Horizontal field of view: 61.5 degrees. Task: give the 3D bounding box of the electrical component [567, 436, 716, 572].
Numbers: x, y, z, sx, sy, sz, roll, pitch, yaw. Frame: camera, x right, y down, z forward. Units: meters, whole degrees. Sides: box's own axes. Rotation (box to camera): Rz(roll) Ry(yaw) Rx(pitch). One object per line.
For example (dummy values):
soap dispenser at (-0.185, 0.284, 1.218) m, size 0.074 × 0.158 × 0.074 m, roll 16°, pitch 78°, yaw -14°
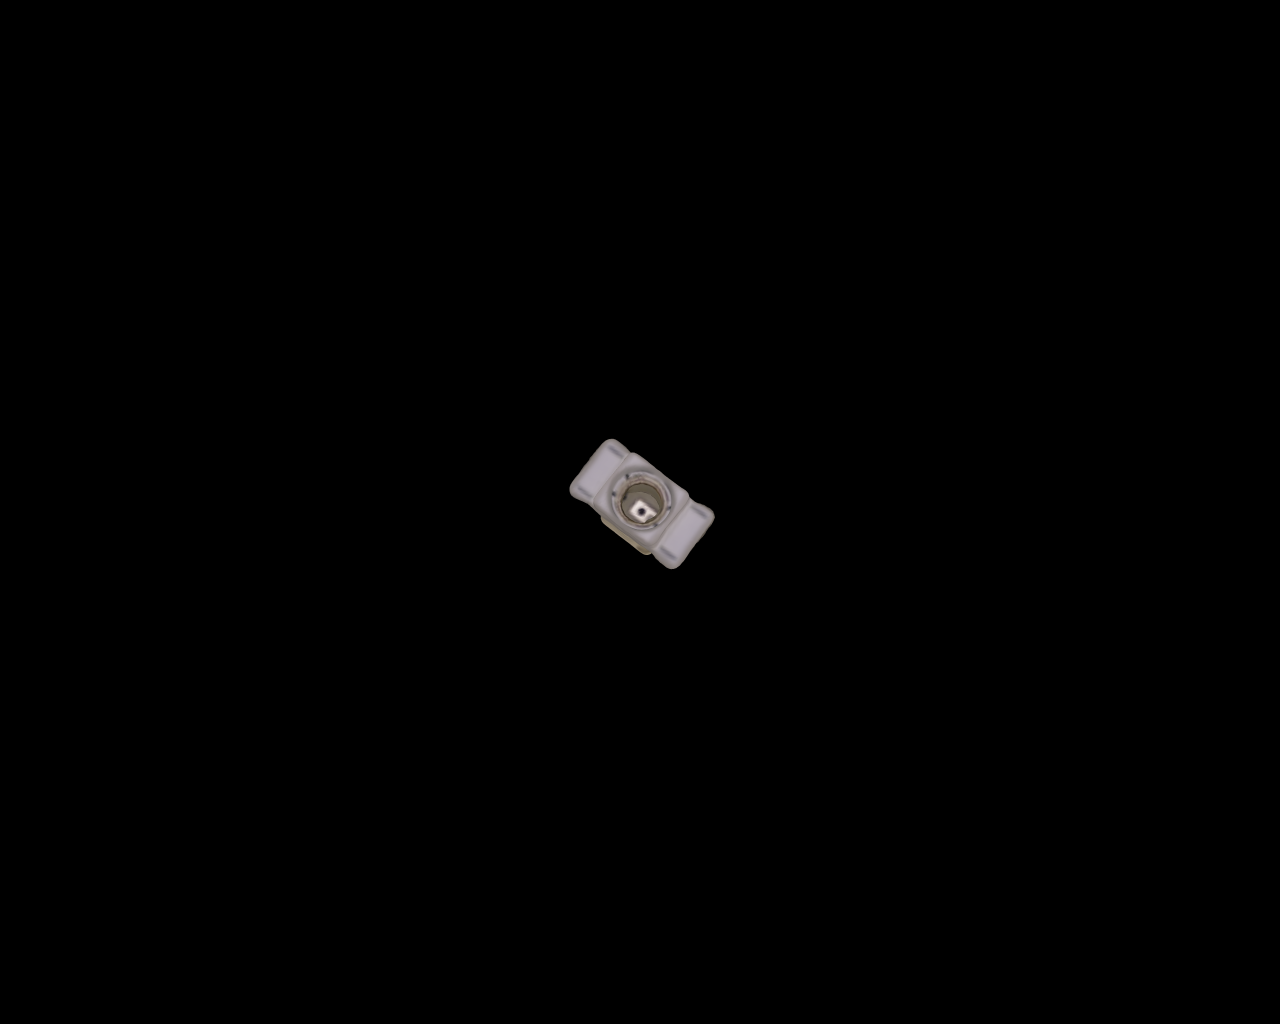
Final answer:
electrical component at (0.001, -0.003, 0.650) m, size 0.081 × 0.042 × 0.063 m, roll 38°, pitch -9°, yaw 7°
